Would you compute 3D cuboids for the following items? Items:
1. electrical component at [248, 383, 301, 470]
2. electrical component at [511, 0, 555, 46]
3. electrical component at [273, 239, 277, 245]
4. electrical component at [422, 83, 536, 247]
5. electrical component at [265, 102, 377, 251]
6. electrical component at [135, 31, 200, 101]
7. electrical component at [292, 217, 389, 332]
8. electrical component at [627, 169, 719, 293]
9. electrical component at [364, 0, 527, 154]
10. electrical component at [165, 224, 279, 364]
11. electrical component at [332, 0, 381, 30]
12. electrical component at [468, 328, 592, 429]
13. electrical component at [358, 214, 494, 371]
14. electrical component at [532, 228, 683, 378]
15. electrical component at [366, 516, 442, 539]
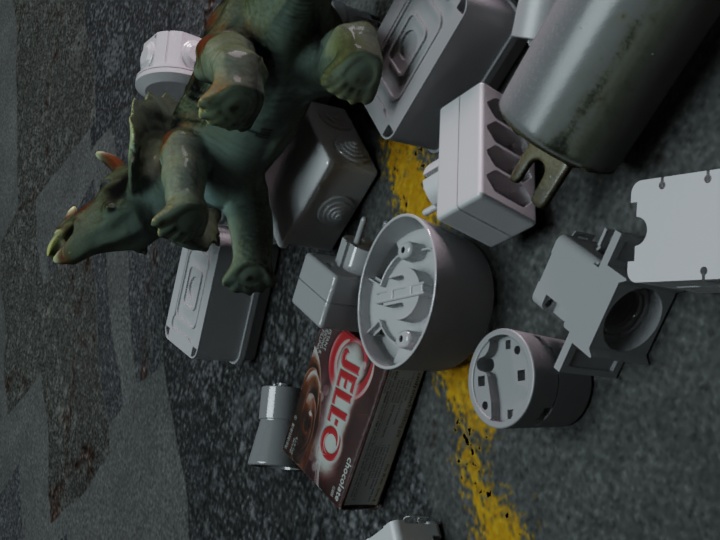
[{"bbox_3d":[-0.063,0.122,0.844,0.044,0.044,0.065,-16,65,55],"label":"electrical component"},{"bbox_3d":[0.113,-0.165,0.638,0.044,0.044,0.065,29,112,55],"label":"electrical component"},{"bbox_3d":[-0.078,-0.051,0.911,0.035,0.035,0.061,-32,59,50],"label":"electrical component"},{"bbox_3d":[0.065,-0.057,0.661,0.076,0.047,0.083,-29,47,44],"label":"electrical component"},{"bbox_3d":[-0.036,-0.074,0.838,0.099,0.048,0.099,-58,40,32],"label":"electrical component"},{"bbox_3d":[-0.178,-0.194,1.055,0.080,0.080,0.051,-20,61,54],"label":"electrical component"},{"bbox_3d":[0.000,0.000,0.750,0.047,0.066,0.076,38,115,53],"label":"electrical component"},{"bbox_3d":[0.177,-0.017,0.492,0.089,0.056,0.050,-5,79,57],"label":"electrical component"},{"bbox_3d":[0.053,-0.142,0.708,0.113,0.057,0.078,-58,40,32],"label":"electrical component"},{"bbox_3d":[-0.121,0.019,0.940,0.078,0.057,0.113,26,105,56],"label":"electrical component"},{"bbox_3d":[-0.012,-0.185,0.827,0.040,0.046,0.040,-18,68,54],"label":"electrical component"},{"bbox_3d":[0.097,0.062,0.606,0.055,0.047,0.055,-18,68,54],"label":"electrical component"},{"bbox_3d":[0.036,0.017,0.689,0.099,0.064,0.099,-18,66,46],"label":"electrical component"},{"bbox_3d":[0.129,0.014,0.573,0.064,0.042,0.081,47,121,54],"label":"electrical component"},{"bbox_3d":[0.031,0.194,0.682,0.081,0.042,0.063,-47,45,41],"label":"electrical component"}]
